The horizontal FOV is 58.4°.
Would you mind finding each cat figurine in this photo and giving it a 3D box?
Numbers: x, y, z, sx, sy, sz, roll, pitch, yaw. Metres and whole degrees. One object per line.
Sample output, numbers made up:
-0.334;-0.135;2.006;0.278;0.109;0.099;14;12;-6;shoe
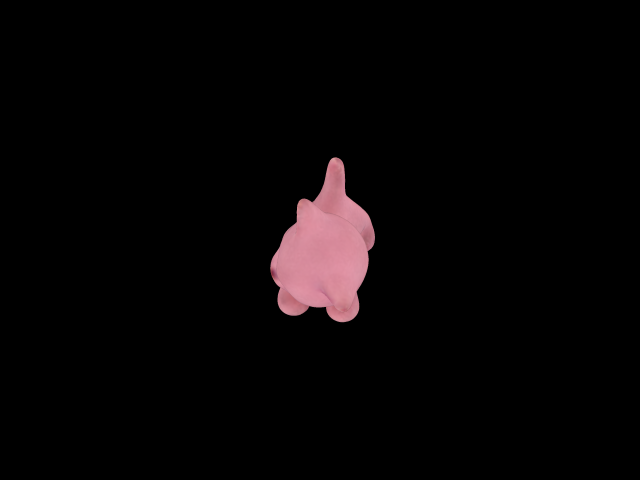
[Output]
0.004;0.001;0.400;0.067;0.118;0.128;8;56;6;cat figurine
